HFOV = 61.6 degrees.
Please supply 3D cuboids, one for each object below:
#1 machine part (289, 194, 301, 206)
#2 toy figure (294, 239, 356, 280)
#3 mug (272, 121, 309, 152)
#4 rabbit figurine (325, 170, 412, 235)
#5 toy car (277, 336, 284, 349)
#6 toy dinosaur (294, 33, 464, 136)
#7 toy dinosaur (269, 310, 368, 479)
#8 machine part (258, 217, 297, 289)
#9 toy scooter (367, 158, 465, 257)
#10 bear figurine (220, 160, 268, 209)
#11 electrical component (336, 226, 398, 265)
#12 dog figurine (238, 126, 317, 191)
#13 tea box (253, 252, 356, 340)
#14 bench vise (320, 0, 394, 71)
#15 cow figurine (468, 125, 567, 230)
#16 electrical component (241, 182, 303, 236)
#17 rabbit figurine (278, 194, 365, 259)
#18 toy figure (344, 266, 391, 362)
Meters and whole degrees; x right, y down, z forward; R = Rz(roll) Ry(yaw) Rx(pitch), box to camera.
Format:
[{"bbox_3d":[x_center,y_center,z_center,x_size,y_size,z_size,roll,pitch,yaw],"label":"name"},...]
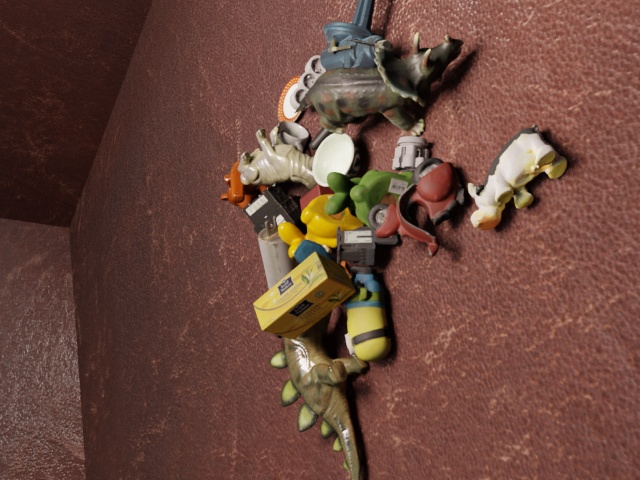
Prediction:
[{"bbox_3d":[-0.071,-0.042,1.330,0.084,0.039,0.138,30,108,61],"label":"machine part"},{"bbox_3d":[0.019,0.057,1.084,0.064,0.154,0.058,-40,23,44],"label":"toy figure"},{"bbox_3d":[-0.077,-0.227,1.357,0.110,0.081,0.107,55,136,33],"label":"mug"},{"bbox_3d":[0.086,-0.078,1.052,0.170,0.159,0.121,-157,69,-69],"label":"rabbit figurine"},{"bbox_3d":[-0.037,0.166,1.218,0.089,0.053,0.202,28,107,32],"label":"toy car"},{"bbox_3d":[0.070,-0.283,1.028,0.405,0.192,0.131,0,72,31],"label":"toy dinosaur"},{"bbox_3d":[0.003,0.285,1.090,0.198,0.105,0.472,-51,49,35],"label":"toy dinosaur"},{"bbox_3d":[-0.090,0.055,1.235,0.079,0.079,0.242,38,145,51],"label":"machine part"},{"bbox_3d":[0.184,-0.048,0.927,0.184,0.075,0.135,-42,63,0],"label":"toy scooter"},{"bbox_3d":[-0.198,-0.125,1.423,0.195,0.120,0.132,121,138,-58],"label":"bear figurine"},{"bbox_3d":[0.091,0.009,1.054,0.075,0.119,0.047,-94,2,-50],"label":"electrical component"},{"bbox_3d":[-0.085,-0.154,1.272,0.191,0.121,0.172,42,128,8],"label":"dog figurine"},{"bbox_3d":[-0.030,0.109,1.015,0.169,0.098,0.068,-41,51,20],"label":"tea box"},{"bbox_3d":[0.083,-0.449,1.138,0.224,0.129,0.240,-161,83,-68],"label":"bench vise"},{"bbox_3d":[0.287,-0.095,0.831,0.167,0.068,0.098,-49,40,31],"label":"cow figurine"},{"bbox_3d":[-0.104,-0.052,1.263,0.115,0.058,0.134,-32,98,38],"label":"electrical component"},{"bbox_3d":[-0.002,-0.003,1.154,0.122,0.162,0.173,61,148,25],"label":"rabbit figurine"},{"bbox_3d":[0.091,0.141,1.030,0.089,0.082,0.180,-16,66,50],"label":"toy figure"}]
